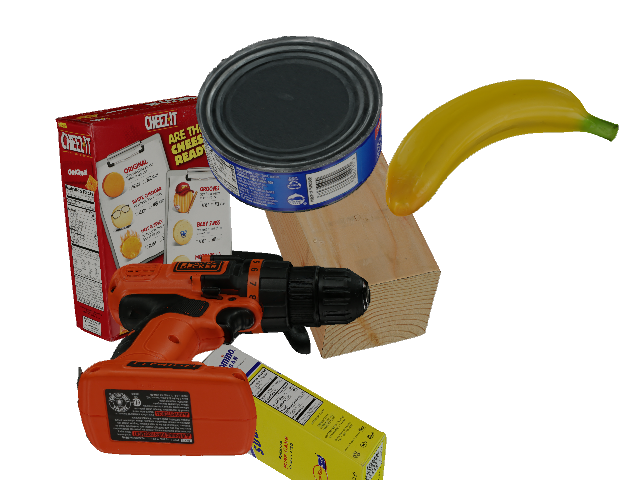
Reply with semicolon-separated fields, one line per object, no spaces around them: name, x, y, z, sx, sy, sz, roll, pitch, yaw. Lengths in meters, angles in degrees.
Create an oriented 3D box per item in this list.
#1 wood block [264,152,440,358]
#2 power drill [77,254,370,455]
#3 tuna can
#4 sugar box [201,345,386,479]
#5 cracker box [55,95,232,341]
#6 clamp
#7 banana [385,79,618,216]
wood block;0.012;-0.020;0.868;0.090;0.206;0.091;-12;-36;-15
power drill;-0.064;0.066;0.686;0.184;0.057;0.187;-2;21;7
tuna can;-0.013;-0.054;0.499;0.086;0.086;0.034;0;-38;5
sugar box;-0.027;0.168;0.943;0.176;0.093;0.048;24;49;22
cracker box;-0.170;-0.027;1.060;0.072;0.214;0.163;13;22;42
clamp;-0.048;0.058;1.188;0.210;0.036;0.164;17;30;25
banana;0.106;-0.069;0.687;0.197;0.037;0.070;-21;44;-30
